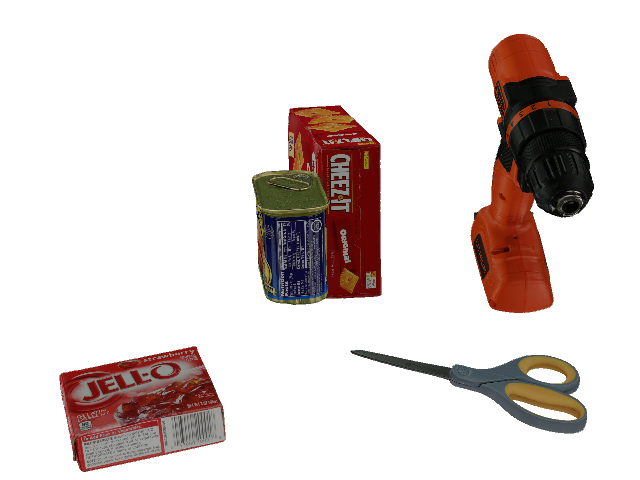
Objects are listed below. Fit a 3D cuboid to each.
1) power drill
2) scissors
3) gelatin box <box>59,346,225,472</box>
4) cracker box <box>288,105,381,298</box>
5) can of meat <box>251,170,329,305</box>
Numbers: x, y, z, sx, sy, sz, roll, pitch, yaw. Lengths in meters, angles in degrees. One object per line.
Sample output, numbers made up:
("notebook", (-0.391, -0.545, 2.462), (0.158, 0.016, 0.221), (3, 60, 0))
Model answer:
("power drill", (0.157, -0.035, 0.802), (0.057, 0.188, 0.184), (0, 43, -2))
("scissors", (0.136, 0.109, 0.918), (0.202, 0.016, 0.096), (21, 34, 21))
("gelatin box", (-0.109, 0.100, 0.646), (0.089, 0.030, 0.073), (-10, 25, -16))
("cracker box", (0.012, -0.049, 1.173), (0.072, 0.164, 0.214), (-4, 18, -8))
("can of meat", (-0.025, -0.004, 0.885), (0.057, 0.084, 0.102), (-4, 21, -7))
